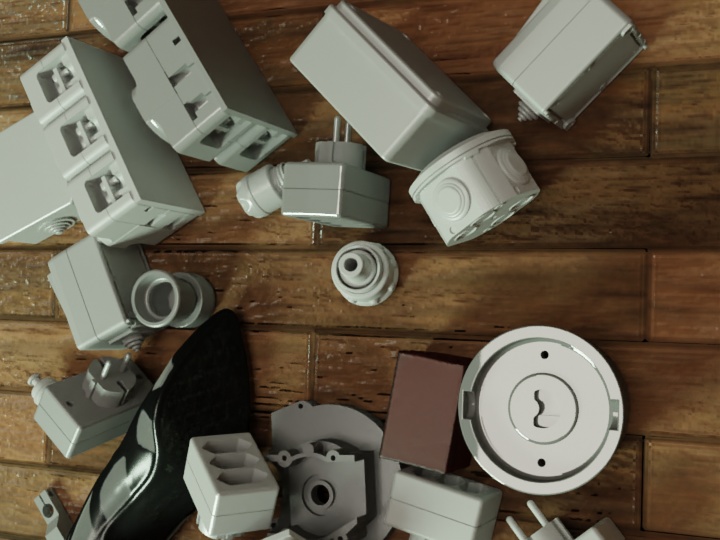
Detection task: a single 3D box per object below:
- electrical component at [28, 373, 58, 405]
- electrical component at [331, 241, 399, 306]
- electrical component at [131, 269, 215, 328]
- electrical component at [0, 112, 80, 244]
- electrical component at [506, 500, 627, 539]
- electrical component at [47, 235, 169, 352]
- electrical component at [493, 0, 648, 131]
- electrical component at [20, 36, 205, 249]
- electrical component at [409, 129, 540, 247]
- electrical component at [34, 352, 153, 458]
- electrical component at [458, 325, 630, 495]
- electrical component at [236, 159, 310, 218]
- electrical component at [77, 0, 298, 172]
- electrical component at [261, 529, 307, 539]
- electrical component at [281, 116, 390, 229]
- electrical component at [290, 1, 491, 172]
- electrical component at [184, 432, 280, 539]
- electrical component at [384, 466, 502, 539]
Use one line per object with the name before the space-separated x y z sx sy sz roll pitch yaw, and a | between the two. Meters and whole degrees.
electrical component | -0.247 0.114 0.892 0.078 0.040 0.040 38 102 22
electrical component | 0.000 0.000 0.773 0.048 0.062 0.048 -2 83 12
electrical component | -0.145 0.023 0.843 0.045 0.055 0.045 -2 86 24
electrical component | -0.272 -0.077 0.911 0.100 0.048 0.099 -25 77 21
electrical component | 0.128 0.190 0.713 0.083 0.047 0.075 -42 71 16
electrical component | -0.202 0.026 0.865 0.061 0.062 0.096 -28 76 20
electrical component | 0.134 -0.142 0.723 0.096 0.062 0.061 -47 70 15
electrical component | -0.200 -0.098 0.857 0.062 0.089 0.150 -32 74 19
electrical component | 0.078 -0.056 0.735 0.080 0.080 0.051 -34 79 19
electrical component | -0.198 0.093 0.836 0.047 0.083 0.075 44 126 20
electrical component | 0.126 0.091 0.713 0.108 0.060 0.108 -2 86 24
electrical component | -0.063 -0.066 0.824 0.061 0.035 0.035 -27 76 18
electrical component | -0.139 -0.168 0.825 0.060 0.105 0.186 -36 73 18
electrical component | -0.095 0.260 0.769 0.186 0.105 0.060 -26 46 21
electrical component | -0.015 -0.072 0.775 0.047 0.083 0.075 3 88 25
electrical component | 0.023 -0.123 0.748 0.056 0.109 0.108 -48 70 17
electrical component | -0.097 0.168 0.778 0.065 0.047 0.076 50 134 51
electrical component | 0.054 0.182 0.747 0.066 0.047 0.076 14 93 24
